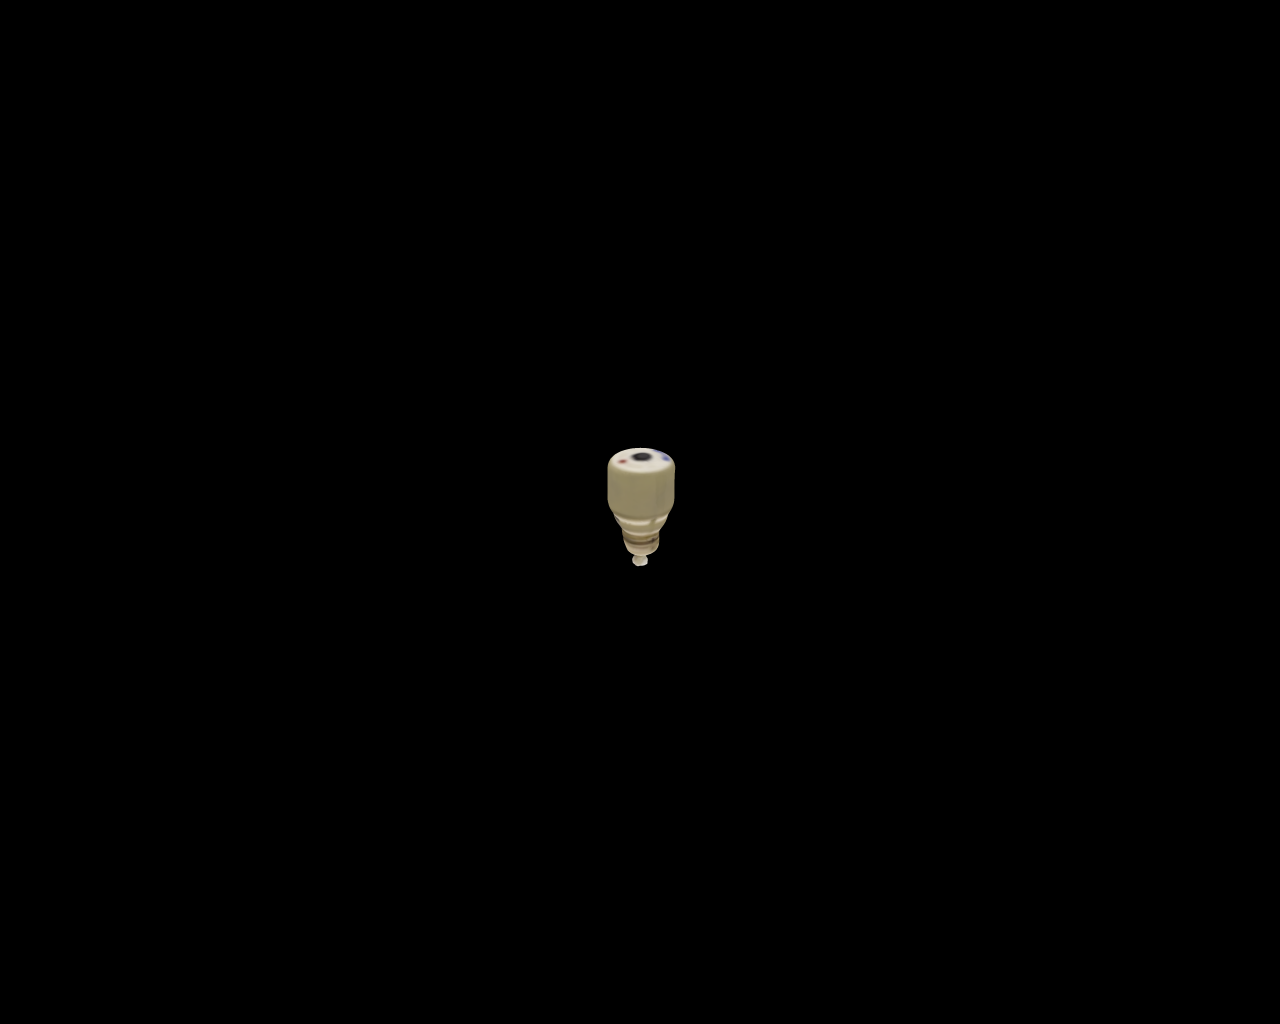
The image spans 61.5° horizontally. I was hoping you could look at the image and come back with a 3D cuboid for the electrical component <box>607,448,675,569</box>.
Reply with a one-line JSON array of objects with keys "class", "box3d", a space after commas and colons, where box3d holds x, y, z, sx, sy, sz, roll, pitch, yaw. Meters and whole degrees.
[{"class": "electrical component", "box3d": [0.001, -0.003, 0.650, 0.040, 0.078, 0.040, 0, 27, 0]}]
